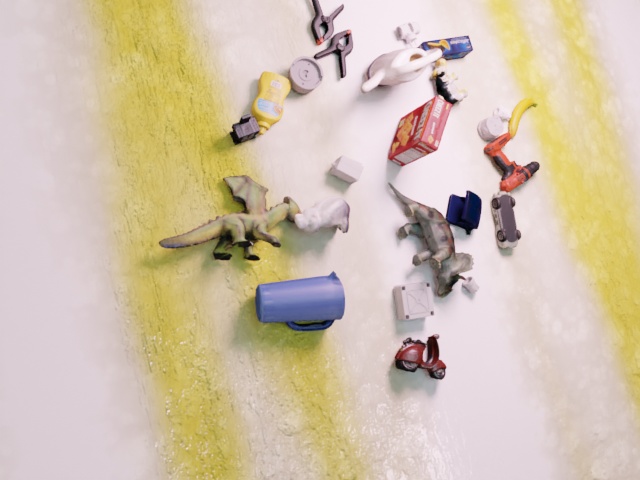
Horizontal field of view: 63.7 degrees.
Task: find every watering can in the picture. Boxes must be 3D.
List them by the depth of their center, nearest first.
[{"bbox_3d":[0.222,-0.536,1.632,0.351,0.225,0.102,-29,111,-21],"label":"watering can"}]

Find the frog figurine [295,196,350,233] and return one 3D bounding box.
[{"bbox_3d":[0.005,-0.077,1.526,0.159,0.140,0.120,10,116,-16],"label":"frog figurine"}]

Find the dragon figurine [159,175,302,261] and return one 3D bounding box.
[{"bbox_3d":[-0.238,-0.074,1.472,0.410,0.120,0.247,6,63,-20],"label":"dragon figurine"}]
